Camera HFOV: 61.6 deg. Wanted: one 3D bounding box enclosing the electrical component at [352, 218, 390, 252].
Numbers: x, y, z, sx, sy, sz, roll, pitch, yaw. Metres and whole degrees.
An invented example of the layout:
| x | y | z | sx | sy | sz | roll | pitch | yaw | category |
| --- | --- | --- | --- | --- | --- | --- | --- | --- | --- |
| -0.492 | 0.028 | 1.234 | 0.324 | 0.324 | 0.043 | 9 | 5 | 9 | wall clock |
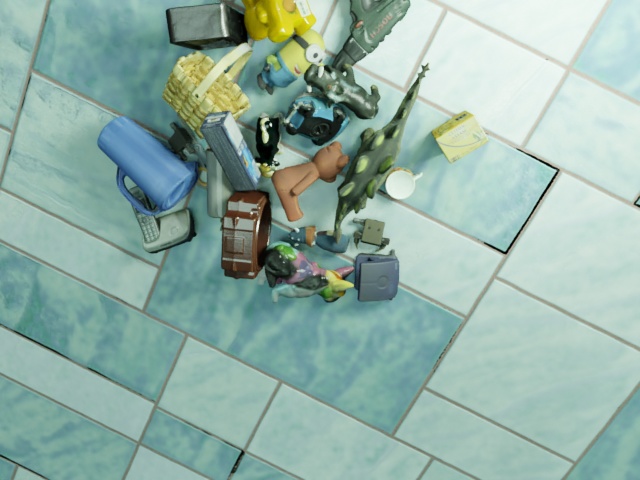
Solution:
| x | y | z | sx | sy | sz | roll | pitch | yaw | category |
| --- | --- | --- | --- | --- | --- | --- | --- | --- | --- |
| 0.130 | -0.012 | 1.375 | 0.102 | 0.045 | 0.078 | 7 | 79 | 4 | electrical component |

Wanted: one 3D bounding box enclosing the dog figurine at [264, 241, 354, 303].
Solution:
| x | y | z | sx | sy | sz | roll | pitch | yaw | category |
| --- | --- | --- | --- | --- | --- | --- | --- | --- | --- |
| -0.022 | 0.084 | 1.388 | 0.219 | 0.108 | 0.191 | -4 | 124 | 6 | dog figurine |

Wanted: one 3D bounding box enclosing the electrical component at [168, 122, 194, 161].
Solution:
| x | y | z | sx | sy | sz | roll | pitch | yaw | category |
| --- | --- | --- | --- | --- | --- | --- | --- | --- | --- |
| -0.361 | -0.252 | 1.374 | 0.063 | 0.021 | 0.094 | -33 | 92 | 39 | electrical component |

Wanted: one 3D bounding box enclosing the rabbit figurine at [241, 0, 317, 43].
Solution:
| x | y | z | sx | sy | sz | roll | pitch | yaw | category |
| --- | --- | --- | --- | --- | --- | --- | --- | --- | --- |
| -0.120 | -0.505 | 1.194 | 0.173 | 0.122 | 0.162 | -2 | 126 | 55 | rabbit figurine |

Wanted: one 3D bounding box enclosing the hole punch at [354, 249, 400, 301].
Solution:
| x | y | z | sx | sy | sz | roll | pitch | yaw | category |
| --- | --- | --- | --- | --- | --- | --- | --- | --- | --- |
| 0.147 | 0.098 | 1.382 | 0.116 | 0.092 | 0.142 | 2 | 104 | 4 | hole punch |

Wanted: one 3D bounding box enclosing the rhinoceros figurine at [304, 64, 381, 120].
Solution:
| x | y | z | sx | sy | sz | roll | pitch | yaw | category |
| --- | --- | --- | --- | --- | --- | --- | --- | --- | --- |
| 0.050 | -0.340 | 1.232 | 0.190 | 0.112 | 0.073 | 28 | 144 | -20 | rhinoceros figurine |

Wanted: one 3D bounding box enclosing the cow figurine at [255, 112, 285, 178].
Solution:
| x | y | z | sx | sy | sz | roll | pitch | yaw | category |
| --- | --- | --- | --- | --- | --- | --- | --- | --- | --- |
| -0.126 | -0.225 | 1.319 | 0.068 | 0.098 | 0.167 | 5 | 113 | 3 | cow figurine |

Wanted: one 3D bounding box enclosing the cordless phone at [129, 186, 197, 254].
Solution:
| x | y | z | sx | sy | sz | roll | pitch | yaw | category |
| --- | --- | --- | --- | --- | --- | --- | --- | --- | --- |
| -0.419 | -0.067 | 1.420 | 0.147 | 0.089 | 0.184 | -18 | 99 | 13 | cordless phone |

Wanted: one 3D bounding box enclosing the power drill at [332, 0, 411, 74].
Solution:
| x | y | z | sx | sy | sz | roll | pitch | yaw | category |
| --- | --- | --- | --- | --- | --- | --- | --- | --- | --- |
| 0.070 | -0.520 | 1.211 | 0.232 | 0.086 | 0.207 | -32 | 95 | 23 | power drill |

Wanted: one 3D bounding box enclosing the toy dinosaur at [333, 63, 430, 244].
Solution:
| x | y | z | sx | sy | sz | roll | pitch | yaw | category |
| --- | --- | --- | --- | --- | --- | --- | --- | --- | --- |
| 0.130 | -0.187 | 1.241 | 0.105 | 0.198 | 0.471 | 24 | 110 | -3 | toy dinosaur |

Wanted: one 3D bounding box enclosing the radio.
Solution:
| x | y | z | sx | sy | sz | roll | pitch | yaw | category |
| --- | --- | --- | --- | --- | --- | --- | --- | --- | --- |
| -0.244 | -0.470 | 1.197 | 0.131 | 0.230 | 0.073 | -4 | 107 | 5 | radio |

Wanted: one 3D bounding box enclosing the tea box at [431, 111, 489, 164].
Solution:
| x | y | z | sx | sy | sz | roll | pitch | yaw | category |
| --- | --- | --- | --- | --- | --- | --- | --- | --- | --- |
| 0.312 | -0.235 | 1.213 | 0.098 | 0.170 | 0.068 | -32 | 100 | 14 | tea box |

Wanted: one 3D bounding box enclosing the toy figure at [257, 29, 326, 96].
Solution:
| x | y | z | sx | sy | sz | roll | pitch | yaw | category |
| --- | --- | --- | --- | --- | --- | --- | --- | --- | --- |
| -0.069 | -0.420 | 1.262 | 0.180 | 0.082 | 0.089 | -29 | 93 | 19 | toy figure |

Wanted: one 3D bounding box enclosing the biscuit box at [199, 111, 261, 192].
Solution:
| x | y | z | sx | sy | sz | roll | pitch | yaw | category |
| --- | --- | --- | --- | --- | --- | --- | --- | --- | --- |
| -0.204 | -0.202 | 1.256 | 0.063 | 0.059 | 0.202 | -3 | 138 | 20 | biscuit box |

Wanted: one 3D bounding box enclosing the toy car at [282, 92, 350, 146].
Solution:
| x | y | z | sx | sy | sz | roll | pitch | yaw | category |
| --- | --- | --- | --- | --- | --- | --- | --- | --- | --- |
| -0.018 | -0.298 | 1.275 | 0.161 | 0.103 | 0.109 | 7 | 141 | -36 | toy car |

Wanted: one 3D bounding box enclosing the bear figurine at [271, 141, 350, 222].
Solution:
| x | y | z | sx | sy | sz | roll | pitch | yaw | category |
| --- | --- | --- | --- | --- | --- | --- | --- | --- | --- |
| -0.017 | -0.151 | 1.321 | 0.196 | 0.120 | 0.131 | -24 | 131 | -5 | bear figurine |

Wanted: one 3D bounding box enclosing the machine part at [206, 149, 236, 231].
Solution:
| x | y | z | sx | sy | sz | roll | pitch | yaw | category |
| --- | --- | --- | --- | --- | --- | --- | --- | --- | --- |
| -0.247 | -0.144 | 1.354 | 0.079 | 0.079 | 0.243 | 3 | 106 | 7 | machine part |

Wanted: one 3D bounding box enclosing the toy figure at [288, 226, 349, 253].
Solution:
| x | y | z | sx | sy | sz | roll | pitch | yaw | category |
| --- | --- | --- | --- | --- | --- | --- | --- | --- | --- |
| -0.003 | -0.002 | 1.389 | 0.155 | 0.058 | 0.064 | 13 | 102 | 9 | toy figure |

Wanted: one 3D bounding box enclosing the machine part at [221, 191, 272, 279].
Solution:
| x | y | z | sx | sy | sz | roll | pitch | yaw | category |
| --- | --- | --- | --- | --- | --- | --- | --- | --- | --- |
| -0.178 | -0.016 | 1.334 | 0.087 | 0.201 | 0.200 | 6 | 107 | 3 | machine part |
